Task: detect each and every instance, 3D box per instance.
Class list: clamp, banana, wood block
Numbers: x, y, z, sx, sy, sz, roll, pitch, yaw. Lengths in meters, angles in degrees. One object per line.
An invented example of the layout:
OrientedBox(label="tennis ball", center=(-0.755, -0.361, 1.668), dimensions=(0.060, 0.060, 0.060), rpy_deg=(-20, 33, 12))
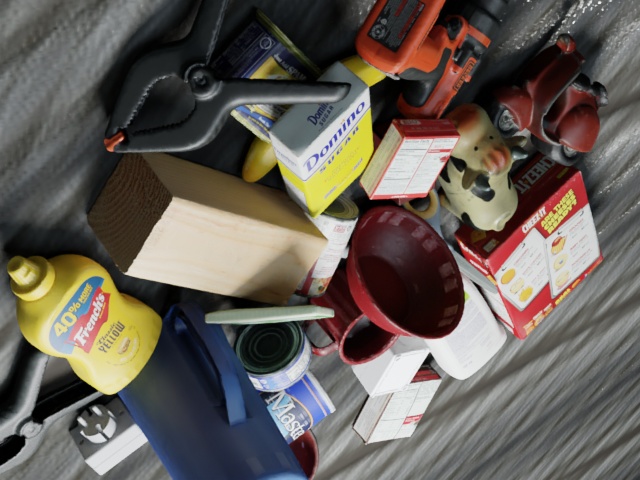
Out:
OrientedBox(label="clamp", center=(-0.089, -0.133, 0.909), dimensions=(0.210, 0.164, 0.036), rpy_deg=(-41, -174, 8))
OrientedBox(label="banana", center=(0.000, -0.129, 1.043), dimensions=(0.197, 0.037, 0.069), rpy_deg=(-35, 140, -9))
OrientedBox(label="clamp", center=(-0.290, 0.180, 1.084), dimensions=(0.171, 0.039, 0.120), rpy_deg=(-51, 137, 9))
OrientedBox(label="wood block", center=(-0.104, -0.009, 1.023), dimensions=(0.205, 0.091, 0.090), rpy_deg=(16, 115, -48))

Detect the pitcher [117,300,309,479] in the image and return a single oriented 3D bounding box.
OrientedBox(label="pitcher", center=(-0.108, 0.187, 1.080), dimensions=(0.145, 0.243, 0.149), rpy_deg=(-43, 137, 3))

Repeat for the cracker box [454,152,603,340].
OrientedBox(label="cracker box", center=(0.273, 0.009, 1.374), dimensions=(0.164, 0.072, 0.213), rpy_deg=(-43, 141, -8))

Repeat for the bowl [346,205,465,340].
OrientedBox(label="bowl", center=(0.083, 0.044, 1.172), dimensions=(0.161, 0.162, 0.055), rpy_deg=(2, 153, -41))

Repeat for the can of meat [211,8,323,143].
OrientedBox(label="can of meat", center=(-0.049, -0.145, 0.971), dimensions=(0.084, 0.057, 0.102), rpy_deg=(-45, 141, 7))

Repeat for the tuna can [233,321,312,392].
OrientedBox(label="tuna can", center=(-0.054, 0.125, 1.195), dimensions=(0.086, 0.086, 0.033), rpy_deg=(-36, 139, -9))

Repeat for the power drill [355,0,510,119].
OrientedBox(label="power drill", center=(0.116, -0.205, 1.020), dimensions=(0.184, 0.057, 0.187), rpy_deg=(-60, 156, 8))

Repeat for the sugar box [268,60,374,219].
OrientedBox(label="sugar box", center=(0.006, -0.089, 1.007), dimensions=(0.093, 0.048, 0.176), rpy_deg=(-46, 168, -8))

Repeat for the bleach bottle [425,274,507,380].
OrientedBox(label="bleach bottle", center=(0.162, 0.076, 1.355), dimensions=(0.102, 0.068, 0.250), rpy_deg=(-44, 139, -12))

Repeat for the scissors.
OrientedBox(label="scissors", center=(0.148, -0.008, 1.245), dimensions=(0.201, 0.016, 0.096), rpy_deg=(20, 101, -25))

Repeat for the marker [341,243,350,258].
OrientedBox(label="marker", center=(0.043, 0.013, 1.227), dimensions=(0.120, 0.020, 0.020), rpy_deg=(5, 122, -43))

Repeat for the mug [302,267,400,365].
OrientedBox(label="mug", center=(0.030, 0.091, 1.238), dimensions=(0.117, 0.082, 0.093), rpy_deg=(-33, 141, -12))

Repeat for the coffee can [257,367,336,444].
OrientedBox(label="coffee can", center=(-0.068, 0.197, 1.237), dimensions=(0.140, 0.103, 0.102), rpy_deg=(-36, 141, -8))

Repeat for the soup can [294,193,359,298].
OrientedBox(label="soup can", center=(-0.007, 0.001, 1.134), dimensions=(0.068, 0.069, 0.102), rpy_deg=(-1, 125, -40))

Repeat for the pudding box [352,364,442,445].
OrientedBox(label="pudding box", center=(0.106, 0.224, 1.463), dimensions=(0.089, 0.039, 0.114), rpy_deg=(1, 123, -40))

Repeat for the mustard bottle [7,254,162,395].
OrientedBox(label="mustard bottle", center=(-0.231, 0.068, 1.010), dimensions=(0.096, 0.058, 0.191), rpy_deg=(-55, 142, -13))

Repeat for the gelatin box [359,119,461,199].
OrientedBox(label="gelatin box", center=(0.090, -0.082, 1.076), dimensions=(0.073, 0.030, 0.089), rpy_deg=(-5, 139, -33))

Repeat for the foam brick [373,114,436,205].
OrientedBox(label="foam brick", center=(0.090, -0.087, 1.147), dimensions=(0.051, 0.053, 0.078), rpy_deg=(-27, 139, -19))
